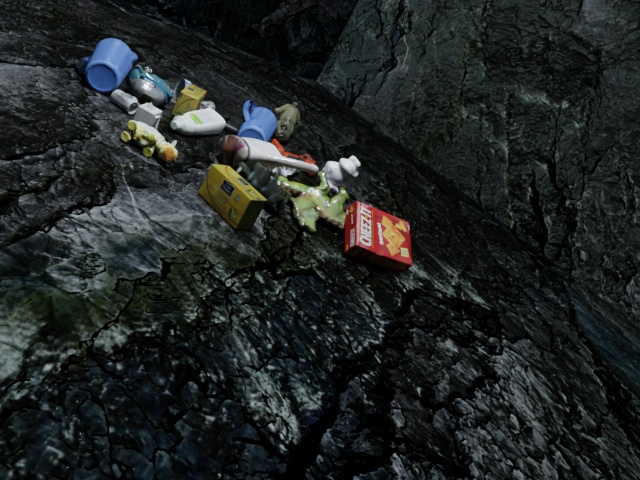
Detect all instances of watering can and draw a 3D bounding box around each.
[{"bbox_3d":[-0.186,-0.269,1.664,0.350,0.103,0.224,19,12,42],"label":"watering can"}]

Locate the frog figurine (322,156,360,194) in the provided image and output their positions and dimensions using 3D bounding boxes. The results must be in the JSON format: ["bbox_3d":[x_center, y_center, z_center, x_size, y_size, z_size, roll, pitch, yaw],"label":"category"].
[{"bbox_3d":[0.083,-0.265,1.989,0.137,0.157,0.124,30,19,-2],"label":"frog figurine"}]

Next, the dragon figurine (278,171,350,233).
[{"bbox_3d":[0.005,-0.082,1.620,0.413,0.119,0.246,42,41,14],"label":"dragon figurine"}]
